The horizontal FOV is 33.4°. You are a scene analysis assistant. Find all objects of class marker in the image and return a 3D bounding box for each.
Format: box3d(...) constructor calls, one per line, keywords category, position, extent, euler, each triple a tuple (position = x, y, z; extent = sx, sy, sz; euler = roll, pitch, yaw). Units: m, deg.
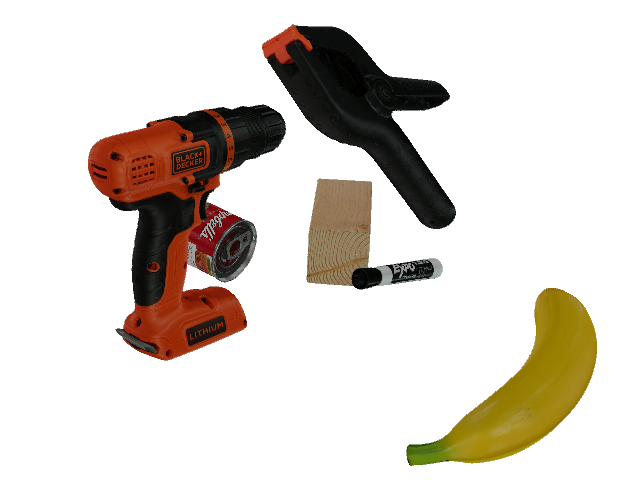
box3d(category="marker", position=(0.068, 0.029, 0.951), extent=(0.020, 0.020, 0.120), euler=(0, 4, 40))

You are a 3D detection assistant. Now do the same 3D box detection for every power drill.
box3d(category="power drill", position=(-0.099, -0.011, 0.856), extent=(0.184, 0.188, 0.057), euler=(-19, 27, -41))

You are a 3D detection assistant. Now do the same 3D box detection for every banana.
box3d(category="banana", position=(0.126, 0.076, 0.633), extent=(0.070, 0.037, 0.197), euler=(14, 31, 32))

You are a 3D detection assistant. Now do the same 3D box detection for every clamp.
box3d(category="clamp", position=(0.034, -0.079, 0.698), extent=(0.171, 0.120, 0.039), euler=(20, -42, -40))

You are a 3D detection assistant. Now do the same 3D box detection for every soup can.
box3d(category="soup can", position=(-0.126, -0.008, 1.105), extent=(0.102, 0.068, 0.068), euler=(25, 13, 28))

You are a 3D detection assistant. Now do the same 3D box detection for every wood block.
box3d(category="wood block", position=(0.032, -0.016, 1.649), extent=(0.091, 0.090, 0.206), euler=(4, 25, 2))
